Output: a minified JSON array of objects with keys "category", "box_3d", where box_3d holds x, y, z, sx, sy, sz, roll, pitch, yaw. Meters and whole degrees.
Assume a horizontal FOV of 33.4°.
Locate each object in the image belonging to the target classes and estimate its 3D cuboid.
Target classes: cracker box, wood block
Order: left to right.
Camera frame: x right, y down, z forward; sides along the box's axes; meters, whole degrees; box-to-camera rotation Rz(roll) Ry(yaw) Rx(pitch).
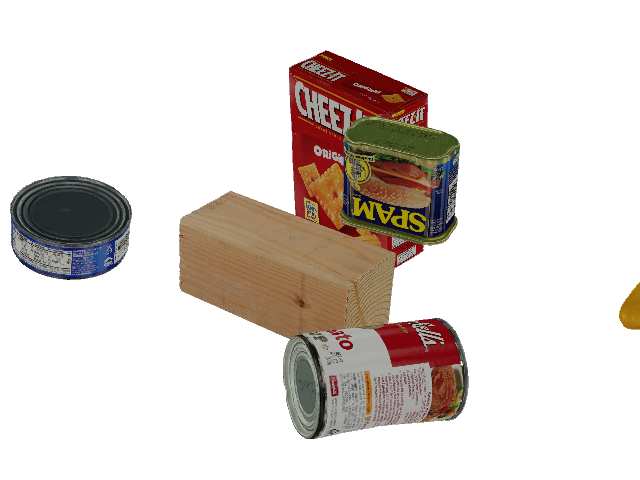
[{"category":"wood block","box_3d":[-0.037,0.033,1.090,0.206,0.091,0.090,21,34,28]},{"category":"cracker box","box_3d":[0.041,-0.091,1.244,0.072,0.214,0.164,-30,44,-33]}]

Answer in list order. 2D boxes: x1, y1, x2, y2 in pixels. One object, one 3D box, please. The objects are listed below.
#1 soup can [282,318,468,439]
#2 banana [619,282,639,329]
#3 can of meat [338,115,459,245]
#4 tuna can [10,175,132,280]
[{"category":"soup can","box_3d":[0.034,0.089,0.688,0.102,0.068,0.069,-4,2,-22]},{"category":"banana","box_3d":[0.291,0.027,0.707,0.198,0.037,0.069,-2,33,0]},{"category":"can of meat","box_3d":[0.068,-0.053,0.915,0.102,0.084,0.057,15,37,22]},{"category":"tuna can","box_3d":[-0.181,-0.010,0.777,0.086,0.034,0.086,8,36,-6]}]
